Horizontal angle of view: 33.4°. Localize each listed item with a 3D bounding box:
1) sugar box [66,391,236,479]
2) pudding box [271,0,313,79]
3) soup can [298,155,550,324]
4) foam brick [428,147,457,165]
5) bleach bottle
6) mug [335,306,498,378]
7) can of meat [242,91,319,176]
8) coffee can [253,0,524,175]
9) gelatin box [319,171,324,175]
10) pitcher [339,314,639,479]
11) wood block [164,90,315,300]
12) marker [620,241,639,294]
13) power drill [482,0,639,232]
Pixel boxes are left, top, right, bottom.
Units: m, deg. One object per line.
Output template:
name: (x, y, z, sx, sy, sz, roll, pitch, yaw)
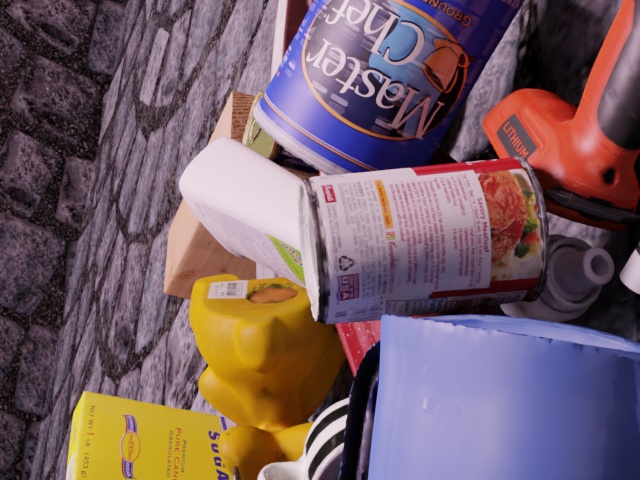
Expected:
sugar box: (-0.108, 0.182, 0.841, 0.048, 0.176, 0.093, 119, 156, -45)
pudding box: (0.009, -0.163, 0.877, 0.039, 0.090, 0.113, 126, 152, -51)
soup can: (0.045, 0.000, 0.485, 0.068, 0.102, 0.068, 174, 90, -84)
foam brick: (0.064, -0.028, 0.663, 0.053, 0.051, 0.078, -53, 25, 13)
bleach bottle: (-0.005, 0.001, 0.735, 0.068, 0.102, 0.251, -47, 35, -10)
mug: (0.059, 0.049, 0.563, 0.117, 0.093, 0.081, -22, 87, 62)
can of meat: (-0.011, -0.084, 0.887, 0.102, 0.083, 0.057, -147, 72, -70)
coffee can: (0.040, -0.107, 0.589, 0.140, 0.102, 0.103, -60, 23, 16)
gelatin box: (0.019, -0.077, 0.803, 0.073, 0.030, 0.089, -27, -63, -76)
pitcher: (0.067, 0.152, 0.436, 0.149, 0.145, 0.243, 36, -117, -82)
wood block: (-0.078, -0.033, 1.038, 0.206, 0.090, 0.091, 121, 155, -43)
marker: (0.163, -0.029, 0.450, 0.020, 0.020, 0.121, -107, 35, -57)
power drill: (0.144, -0.113, 0.505, 0.184, 0.057, 0.188, -102, 30, -58)
